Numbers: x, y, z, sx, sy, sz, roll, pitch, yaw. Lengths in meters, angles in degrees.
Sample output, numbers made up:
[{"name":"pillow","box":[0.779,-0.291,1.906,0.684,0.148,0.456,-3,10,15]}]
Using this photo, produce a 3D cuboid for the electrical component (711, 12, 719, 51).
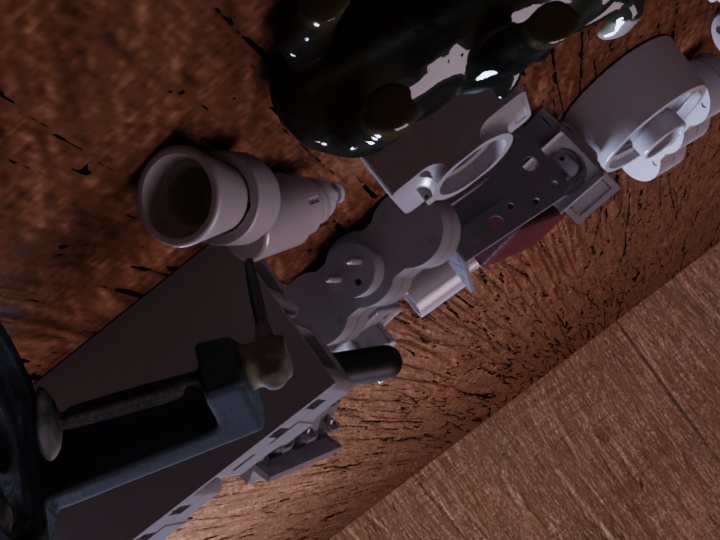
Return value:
[{"name":"electrical component","box":[0.315,-0.197,0.855,0.055,0.045,0.045,-32,164,-16]}]

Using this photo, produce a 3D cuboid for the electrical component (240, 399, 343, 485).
[{"name":"electrical component","box":[-0.071,0.139,0.959,0.121,0.079,0.063,-8,126,-61]}]

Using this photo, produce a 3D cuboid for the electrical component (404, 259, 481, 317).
[{"name":"electrical component","box":[0.072,-0.001,0.902,0.081,0.043,0.043,-35,165,-5]}]

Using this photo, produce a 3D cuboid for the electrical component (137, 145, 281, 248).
[{"name":"electrical component","box":[-0.067,-0.033,0.490,0.045,0.045,0.055,-43,164,21]}]

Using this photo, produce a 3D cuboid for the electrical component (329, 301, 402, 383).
[{"name":"electrical component","box":[0.002,0.052,0.838,0.066,0.076,0.047,-43,164,22]}]

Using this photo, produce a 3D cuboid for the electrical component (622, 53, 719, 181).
[{"name":"electrical component","box":[0.262,-0.125,0.938,0.074,0.052,0.138,-29,163,-27]}]

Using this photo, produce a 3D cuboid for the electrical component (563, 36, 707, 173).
[{"name":"electrical component","box":[0.217,-0.121,0.832,0.108,0.060,0.108,-34,165,-10]}]

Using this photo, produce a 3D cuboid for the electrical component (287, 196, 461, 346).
[{"name":"electrical component","box":[0.000,0.000,0.725,0.138,0.052,0.074,-41,165,18]}]

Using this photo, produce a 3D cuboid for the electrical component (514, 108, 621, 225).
[{"name":"electrical component","box":[0.149,-0.079,0.793,0.042,0.081,0.063,-43,-173,21]}]

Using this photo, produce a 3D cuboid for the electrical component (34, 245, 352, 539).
[{"name":"electrical component","box":[-0.110,0.081,0.618,0.186,0.105,0.060,-38,165,5]}]

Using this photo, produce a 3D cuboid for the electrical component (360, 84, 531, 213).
[{"name":"electrical component","box":[0.045,-0.077,0.589,0.089,0.055,0.050,-38,165,5]}]

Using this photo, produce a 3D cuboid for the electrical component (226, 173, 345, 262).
[{"name":"electrical component","box":[-0.039,-0.032,0.565,0.078,0.040,0.040,-23,159,-42]}]

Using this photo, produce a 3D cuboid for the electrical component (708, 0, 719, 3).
[{"name":"electrical component","box":[0.222,-0.212,0.581,0.109,0.056,0.109,-39,165,7]}]
